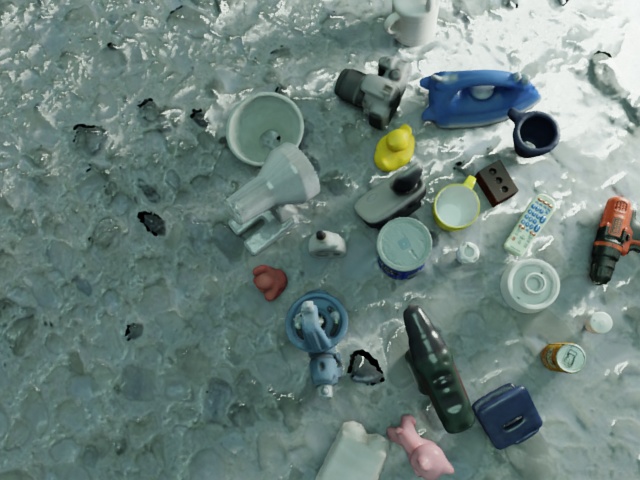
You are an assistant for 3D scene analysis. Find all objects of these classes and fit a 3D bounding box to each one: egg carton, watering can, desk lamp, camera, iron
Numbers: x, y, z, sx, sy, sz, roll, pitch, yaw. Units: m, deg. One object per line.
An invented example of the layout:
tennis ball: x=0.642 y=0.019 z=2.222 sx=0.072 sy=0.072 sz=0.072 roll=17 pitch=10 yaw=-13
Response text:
egg carton: x=0.063 y=0.430 z=1.093 sx=0.107 sy=0.069 sz=0.150 roll=25 pitch=83 yaw=10
watering can: x=0.203 y=-0.504 z=1.193 sx=0.100 sy=0.194 sz=0.173 roll=27 pitch=83 yaw=10
desk lamp: x=-0.098 y=-0.077 z=1.132 sx=0.203 sy=0.213 sz=0.118 roll=-39 pitch=78 yaw=-2
camera: x=0.109 y=-0.331 z=1.217 sx=0.136 sy=0.101 sz=0.143 roll=25 pitch=83 yaw=10
iron: x=0.337 y=-0.310 z=1.170 sx=0.258 sy=0.141 sz=0.119 roll=-3 pitch=79 yaw=5

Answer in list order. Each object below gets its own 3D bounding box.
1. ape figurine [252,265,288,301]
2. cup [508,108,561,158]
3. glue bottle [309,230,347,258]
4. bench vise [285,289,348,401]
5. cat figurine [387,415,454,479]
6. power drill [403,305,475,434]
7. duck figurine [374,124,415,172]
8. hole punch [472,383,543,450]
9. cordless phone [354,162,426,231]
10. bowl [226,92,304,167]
ape figurine: x=-0.107 y=0.085 z=1.164 sx=0.076 sy=0.092 sz=0.078 roll=-8 pitch=78 yaw=4
cup: x=0.420 y=-0.213 z=1.167 sx=0.092 sy=0.095 sz=0.117 roll=-43 pitch=78 yaw=-3
glue bottle: x=0.010 y=0.004 z=1.126 sx=0.078 sy=0.173 sz=0.037 roll=0 pitch=79 yaw=6
bench vise: x=0.007 y=0.186 z=1.068 sx=0.121 sy=0.220 sz=0.207 roll=-26 pitch=78 yaw=1
cat figurine: x=0.184 y=0.393 z=1.063 sx=0.067 sy=0.118 sz=0.127 roll=-44 pitch=78 yaw=-3
power drill: x=0.205 y=0.232 z=1.045 sx=0.075 sy=0.208 sz=0.229 roll=-24 pitch=78 yaw=1
duck figurine: x=0.156 y=-0.196 z=1.195 sx=0.077 sy=0.086 sz=0.104 roll=39 pitch=85 yaw=11
hole punch: x=0.355 y=0.331 z=1.072 sx=0.108 sy=0.091 sz=0.101 roll=-30 pitch=78 yaw=0
cordless phone: x=0.140 y=-0.094 z=1.126 sx=0.147 sy=0.185 sz=0.094 roll=-38 pitch=78 yaw=-2
bowl: x=-0.113 y=-0.228 z=1.233 sx=0.167 sy=0.075 sz=0.167 roll=-1 pitch=79 yaw=6
